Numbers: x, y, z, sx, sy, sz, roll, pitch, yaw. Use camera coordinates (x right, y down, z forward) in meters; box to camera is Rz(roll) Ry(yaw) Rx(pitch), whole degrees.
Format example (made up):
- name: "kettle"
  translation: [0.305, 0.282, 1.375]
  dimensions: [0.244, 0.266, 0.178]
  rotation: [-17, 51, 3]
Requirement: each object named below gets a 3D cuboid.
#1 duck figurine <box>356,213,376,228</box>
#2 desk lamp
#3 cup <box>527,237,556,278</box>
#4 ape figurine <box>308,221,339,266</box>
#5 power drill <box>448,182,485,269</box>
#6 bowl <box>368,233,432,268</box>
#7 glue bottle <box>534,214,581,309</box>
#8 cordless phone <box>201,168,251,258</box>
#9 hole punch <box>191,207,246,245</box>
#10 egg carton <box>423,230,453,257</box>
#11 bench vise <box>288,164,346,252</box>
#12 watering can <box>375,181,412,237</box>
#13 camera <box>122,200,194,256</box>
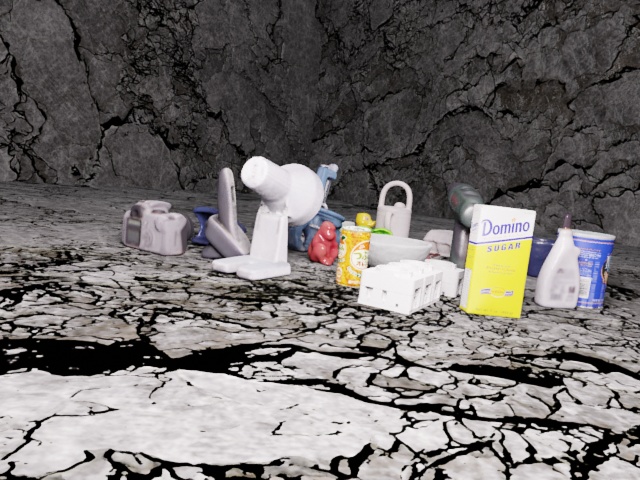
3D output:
- name: "duck figurine"
  translation: [0.125, -0.041, 1.748]
  dimensions: [0.104, 0.086, 0.078]
  rotation: [9, 8, 20]
- name: "desk lamp"
  translation: [-0.090, -0.044, 1.066]
  dimensions: [0.117, 0.213, 0.204]
  rotation: [10, 8, 27]
- name: "cup"
  translation: [0.542, 0.046, 1.393]
  dimensions: [0.092, 0.095, 0.117]
  rotation: [3, 8, -27]
- name: "ape figurine"
  translation: [0.012, 0.005, 1.260]
  dimensions: [0.078, 0.092, 0.075]
  rotation: [0, 10, -41]
- name: "power drill"
  translation: [0.305, -0.020, 1.249]
  dimensions: [0.075, 0.208, 0.229]
  rotation: [6, 7, 0]
- name: "bowl"
  translation: [0.152, 0.034, 1.220]
  dimensions: [0.167, 0.075, 0.167]
  rotation: [6, 7, -1]
- name: "glue bottle"
  translation: [0.443, 0.038, 1.048]
  dimensions: [0.078, 0.173, 0.037]
  rotation: [5, 7, -13]
- name: "cordless phone"
  translation: [-0.184, -0.056, 1.188]
  dimensions: [0.094, 0.185, 0.147]
  rotation: [6, 7, -2]
- name: "hole punch"
  translation: [-0.234, -0.031, 1.329]
  dimensions: [0.108, 0.091, 0.101]
  rotation: [10, 8, 27]
- name: "egg carton"
  translation: [0.370, 0.013, 1.608]
  dimensions: [0.107, 0.069, 0.149]
  rotation: [1, 9, -38]
- name: "bench vise"
  translation: [-0.008, -0.082, 1.415]
  dimensions: [0.121, 0.220, 0.208]
  rotation: [10, 8, 25]
- name: "watering can"
  translation: [0.214, -0.075, 1.663]
  dimensions: [0.101, 0.194, 0.173]
  rotation: [6, 7, -4]
- name: "camera"
  translation: [-0.322, -0.030, 1.204]
  dimensions: [0.142, 0.101, 0.137]
  rotation: [11, 9, 34]
